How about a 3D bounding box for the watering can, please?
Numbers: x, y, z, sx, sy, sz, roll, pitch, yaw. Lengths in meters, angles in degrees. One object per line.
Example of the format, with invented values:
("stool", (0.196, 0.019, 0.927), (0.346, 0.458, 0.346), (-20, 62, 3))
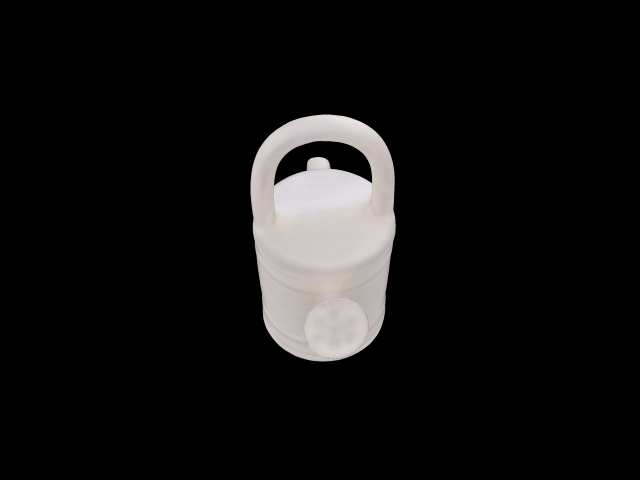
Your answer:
("watering can", (0.006, 0.001, 0.400), (0.101, 0.194, 0.172), (-21, 52, -17))
